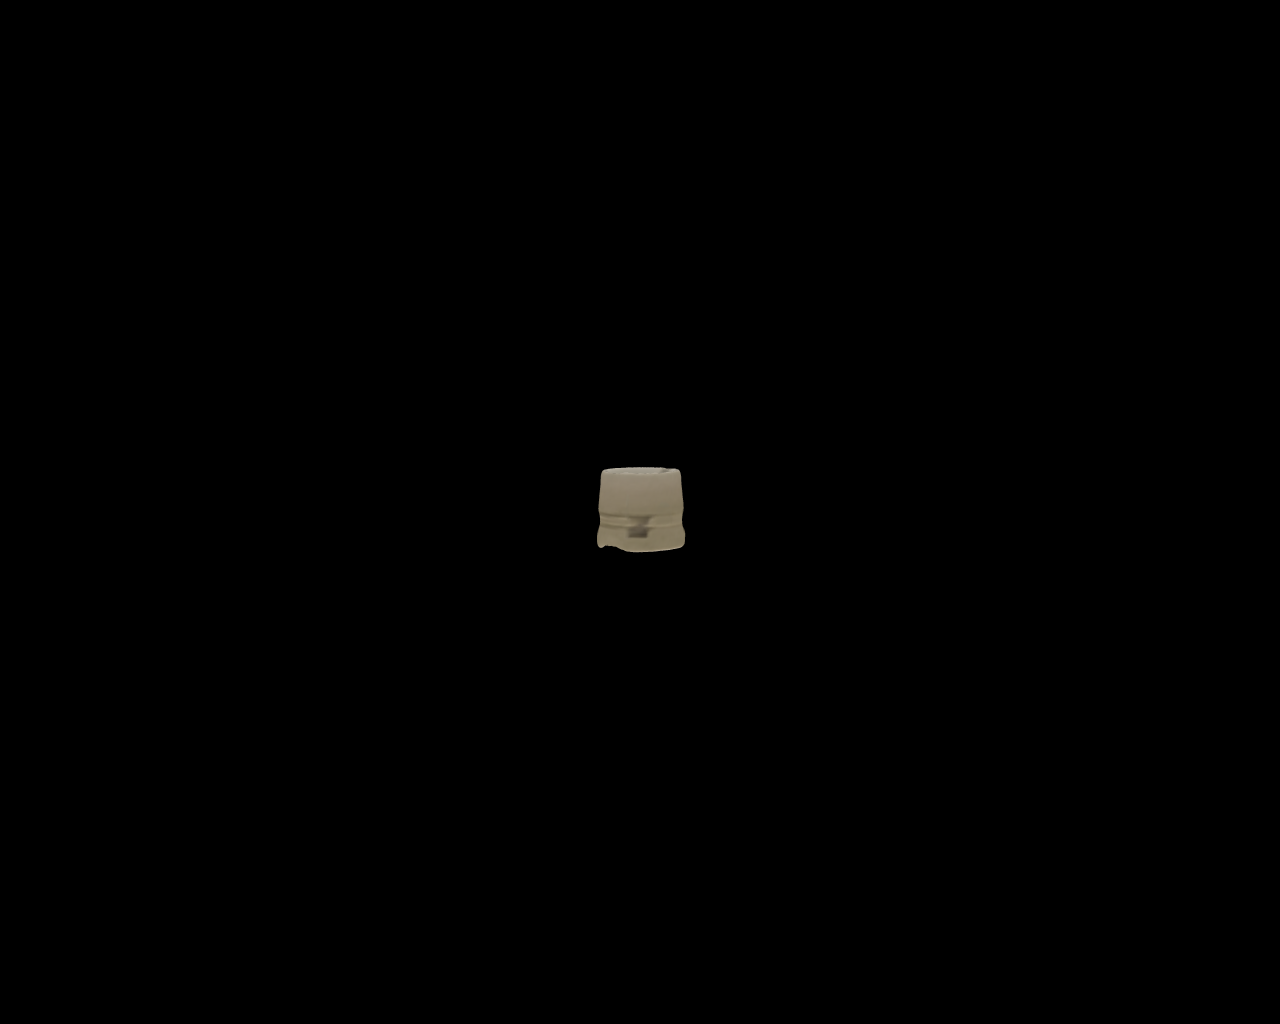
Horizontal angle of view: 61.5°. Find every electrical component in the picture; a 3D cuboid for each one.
[{"bbox_3d":[0.001,-0.003,0.650,0.055,0.047,0.055,0,7,0],"label":"electrical component"}]
